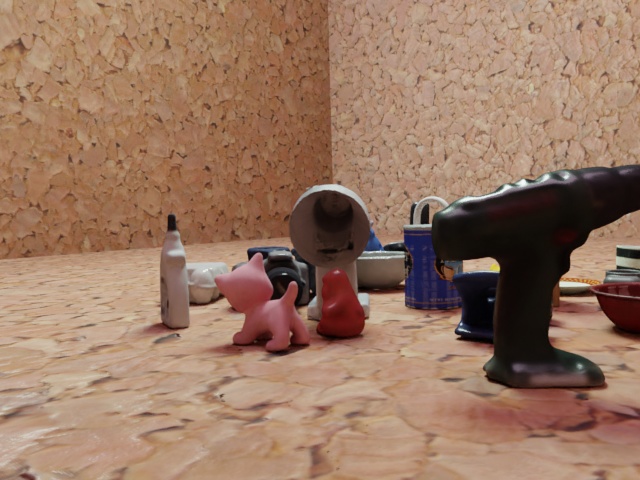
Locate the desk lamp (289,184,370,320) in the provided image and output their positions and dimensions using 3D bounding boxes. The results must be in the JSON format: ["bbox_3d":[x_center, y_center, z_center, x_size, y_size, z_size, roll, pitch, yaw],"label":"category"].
[{"bbox_3d":[0.022,0.017,0.906,0.118,0.213,0.203,-1,3,5],"label":"desk lamp"}]

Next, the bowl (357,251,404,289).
[{"bbox_3d":[0.124,0.066,1.227,0.167,0.075,0.167,-2,3,0],"label":"bowl"}]

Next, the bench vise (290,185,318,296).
[{"bbox_3d":[0.020,0.003,1.095,0.122,0.220,0.206,-4,4,-30],"label":"bench vise"}]

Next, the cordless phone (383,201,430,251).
[{"bbox_3d":[0.222,-0.006,1.476,0.148,0.185,0.094,-3,4,-20],"label":"cordless phone"}]

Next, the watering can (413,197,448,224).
[{"bbox_3d":[0.263,-0.004,1.340,0.100,0.194,0.173,-1,3,13],"label":"watering can"}]

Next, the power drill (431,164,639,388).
[{"bbox_3d":[0.226,0.033,0.564,0.229,0.208,0.075,-1,3,3],"label":"power drill"}]

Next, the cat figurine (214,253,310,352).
[{"bbox_3d":[-0.077,0.077,0.747,0.127,0.118,0.067,1,4,37],"label":"cat figurine"}]

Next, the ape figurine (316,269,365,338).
[{"bbox_3d":[0.023,0.085,0.781,0.076,0.092,0.078,0,4,26],"label":"ape figurine"}]

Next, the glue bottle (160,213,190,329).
[{"bbox_3d":[-0.225,0.045,0.883,0.037,0.173,0.078,-3,4,-27],"label":"glue bottle"}]

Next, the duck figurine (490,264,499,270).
[{"bbox_3d":[0.412,0.053,1.213,0.104,0.086,0.078,0,4,28],"label":"duck figurine"}]

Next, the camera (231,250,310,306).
[{"bbox_3d":[-0.084,0.071,0.996,0.143,0.101,0.136,-2,3,-7],"label":"camera"}]

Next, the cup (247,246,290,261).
[{"bbox_3d":[-0.105,0.063,1.208,0.092,0.095,0.117,-2,3,-14],"label":"cup"}]

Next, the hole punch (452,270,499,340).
[{"bbox_3d":[0.234,0.081,0.750,0.108,0.091,0.101,1,4,37],"label":"hole punch"}]

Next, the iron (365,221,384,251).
[{"bbox_3d":[0.066,0.021,1.452,0.119,0.141,0.257,-4,4,-33],"label":"iron"}]

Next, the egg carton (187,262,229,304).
[{"bbox_3d":[-0.240,0.084,1.135,0.107,0.069,0.150,-1,3,5],"label":"egg carton"}]
